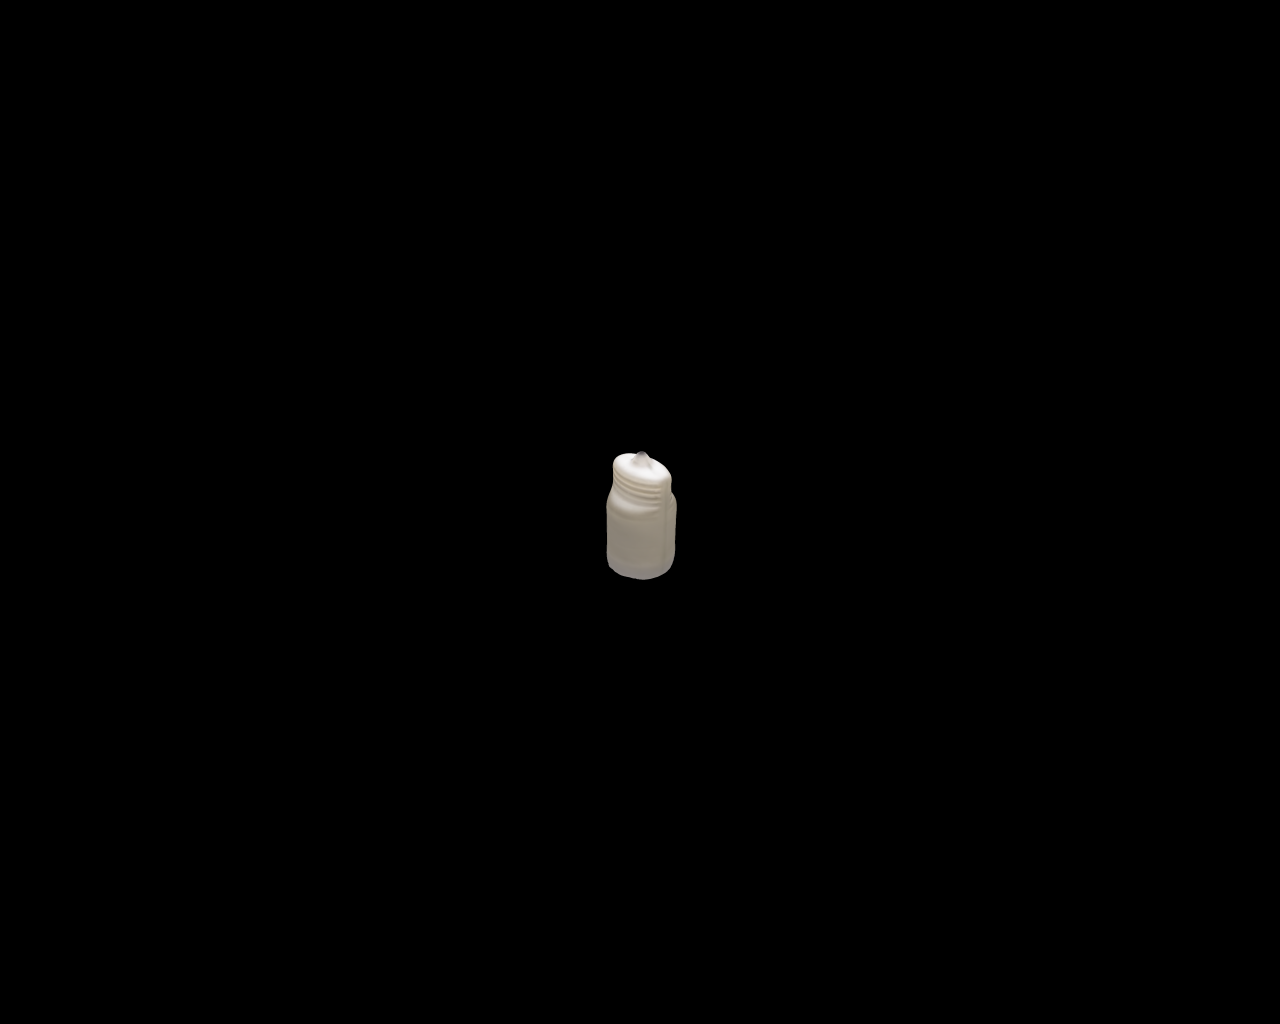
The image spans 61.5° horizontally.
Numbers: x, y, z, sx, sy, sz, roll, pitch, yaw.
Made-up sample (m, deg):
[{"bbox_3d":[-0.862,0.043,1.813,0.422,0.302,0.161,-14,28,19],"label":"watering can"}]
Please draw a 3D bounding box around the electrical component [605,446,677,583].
[{"bbox_3d":[0.001,-0.003,0.650,0.043,0.080,0.043,0,33,0],"label":"electrical component"}]
